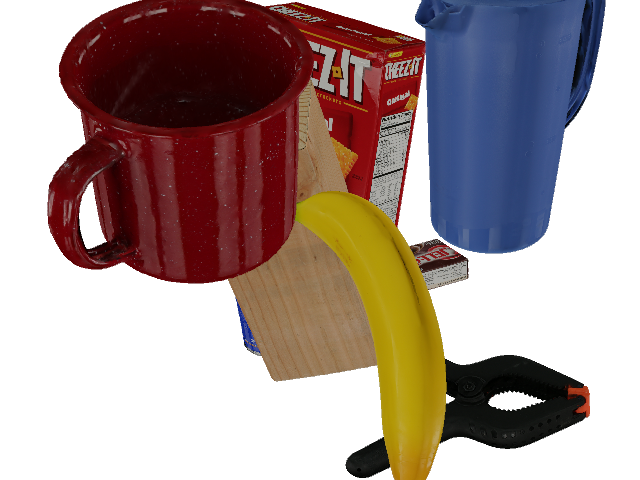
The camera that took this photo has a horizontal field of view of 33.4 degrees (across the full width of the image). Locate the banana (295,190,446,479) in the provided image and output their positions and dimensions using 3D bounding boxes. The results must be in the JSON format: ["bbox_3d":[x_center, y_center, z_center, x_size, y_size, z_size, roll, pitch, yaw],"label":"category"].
[{"bbox_3d":[0.033,0.039,0.610,0.037,0.198,0.070,6,-42,-41],"label":"banana"}]

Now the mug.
[{"bbox_3d":[-0.057,-0.031,0.411,0.093,0.081,0.117,26,49,24],"label":"mug"}]

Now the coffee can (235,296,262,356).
[{"bbox_3d":[-0.047,0.043,1.177,0.103,0.140,0.103,-8,24,3],"label":"coffee can"}]

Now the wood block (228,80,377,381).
[{"bbox_3d":[-0.022,-0.002,0.797,0.090,0.206,0.090,-11,38,13],"label":"wood block"}]

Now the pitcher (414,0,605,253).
[{"bbox_3d":[0.162,-0.118,0.926,0.149,0.243,0.145,6,33,12],"label":"pitcher"}]

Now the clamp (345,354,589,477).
[{"bbox_3d":[0.125,0.147,0.931,0.210,0.036,0.164,3,44,19],"label":"clamp"}]

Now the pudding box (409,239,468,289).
[{"bbox_3d":[0.150,0.040,1.588,0.113,0.039,0.090,-17,25,-20],"label":"pudding box"}]

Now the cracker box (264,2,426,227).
[{"bbox_3d":[0.003,-0.105,1.032,0.164,0.214,0.071,25,30,33],"label":"cracker box"}]
